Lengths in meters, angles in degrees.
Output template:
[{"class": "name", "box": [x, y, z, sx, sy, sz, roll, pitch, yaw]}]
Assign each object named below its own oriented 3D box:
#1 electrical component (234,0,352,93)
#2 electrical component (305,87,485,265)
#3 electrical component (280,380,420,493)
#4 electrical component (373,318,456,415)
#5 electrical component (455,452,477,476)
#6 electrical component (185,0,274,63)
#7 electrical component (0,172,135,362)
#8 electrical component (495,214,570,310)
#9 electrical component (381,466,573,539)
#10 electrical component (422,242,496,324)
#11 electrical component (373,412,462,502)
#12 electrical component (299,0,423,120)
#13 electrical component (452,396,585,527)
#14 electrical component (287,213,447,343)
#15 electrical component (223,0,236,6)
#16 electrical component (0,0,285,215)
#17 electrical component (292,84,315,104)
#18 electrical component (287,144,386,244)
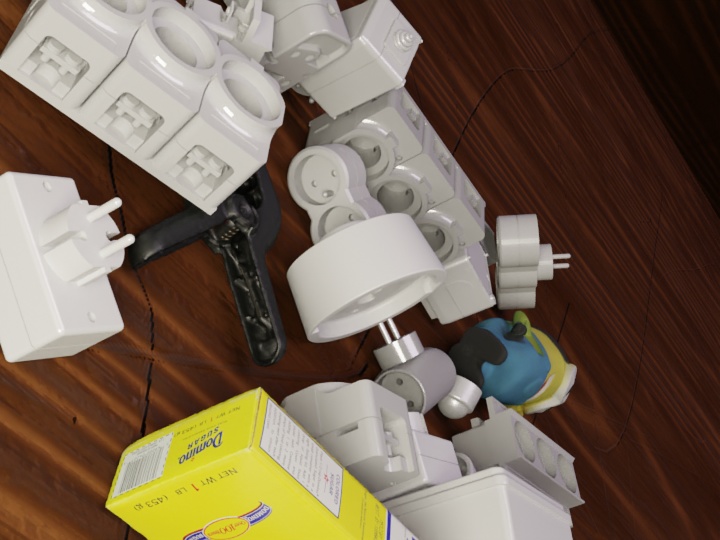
[{"class": "electrical component", "box": [-0.061, -0.178, 0.817, 0.054, 0.095, 0.059, 8, 59, -60]}, {"class": "electrical component", "box": [0.032, -0.074, 0.913, 0.150, 0.089, 0.061, 51, 27, -28]}, {"class": "electrical component", "box": [-0.017, 0.104, 0.638, 0.050, 0.089, 0.055, 35, 37, -48]}, {"class": "electrical component", "box": [0.035, 0.073, 0.834, 0.079, 0.043, 0.077, 64, 24, 2]}, {"class": "electrical component", "box": [0.080, 0.173, 0.826, 0.055, 0.045, 0.045, 49, 28, -31]}, {"class": "electrical component", "box": [-0.099, -0.160, 0.754, 0.064, 0.081, 0.042, 18, 43, -21]}, {"class": "electrical component", "box": [-0.140, -0.009, 0.515, 0.047, 0.076, 0.083, -1, 67, -64]}, {"class": "electrical component", "box": [0.177, -0.008, 1.099, 0.138, 0.074, 0.052, 80, 9, -59]}, {"class": "electrical component", "box": [0.076, 0.187, 0.727, 0.109, 0.109, 0.056, 37, 38, -46]}, {"class": "electrical component", "box": [0.081, -0.006, 0.986, 0.061, 0.061, 0.096, 58, 18, -31]}, {"class": "electrical component", "box": [0.032, 0.126, 0.770, 0.066, 0.047, 0.076, 28, 41, -56]}, {"class": "electrical component", "box": [0.000, -0.175, 0.859, 0.061, 0.096, 0.061, 45, 48, -27]}, {"class": "electrical component", "box": [0.134, 0.169, 0.916, 0.121, 0.063, 0.078, 39, 34, -44]}, {"class": "electrical component", "box": [0.000, 0.000, 0.761, 0.108, 0.108, 0.060, 5, 56, -63]}, {"class": "electrical component", "box": [-0.085, -0.227, 0.882, 0.043, 0.043, 0.081, 58, 25, -14]}, {"class": "electrical component", "box": [-0.122, -0.117, 0.636, 0.150, 0.062, 0.089, 36, 34, -25]}, {"class": "electrical component", "box": [-0.041, -0.176, 0.923, 0.077, 0.043, 0.079, 45, 39, -36]}, {"class": "electrical component", "box": [-0.001, -0.035, 0.854, 0.138, 0.052, 0.074, 65, 24, 1]}]
